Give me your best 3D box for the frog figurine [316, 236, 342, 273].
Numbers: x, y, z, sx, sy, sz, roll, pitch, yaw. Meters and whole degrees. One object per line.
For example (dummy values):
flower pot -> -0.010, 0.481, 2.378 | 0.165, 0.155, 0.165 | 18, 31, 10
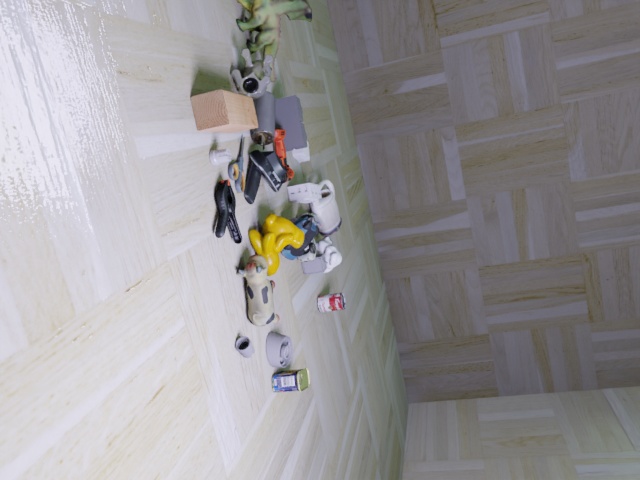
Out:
frog figurine -> 0.022, 0.069, 2.019 | 0.162, 0.123, 0.135 | -101, -167, -66

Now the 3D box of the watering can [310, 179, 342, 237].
watering can -> 0.007, -0.109, 2.162 | 0.355, 0.104, 0.220 | -63, 141, -50

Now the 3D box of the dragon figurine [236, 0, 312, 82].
dragon figurine -> -0.142, -0.740, 1.753 | 0.402, 0.242, 0.125 | 60, 20, -47
